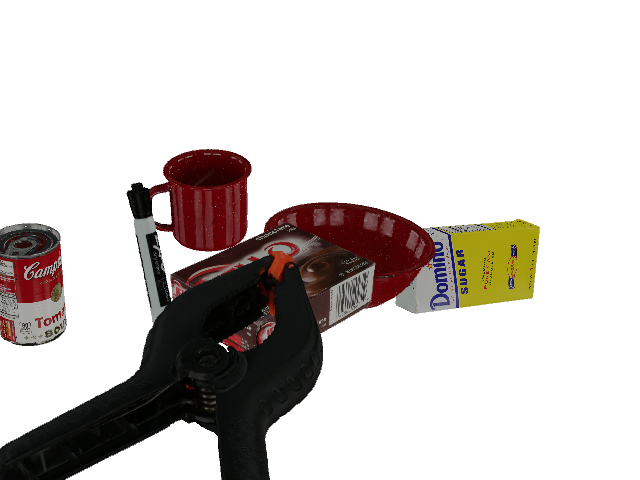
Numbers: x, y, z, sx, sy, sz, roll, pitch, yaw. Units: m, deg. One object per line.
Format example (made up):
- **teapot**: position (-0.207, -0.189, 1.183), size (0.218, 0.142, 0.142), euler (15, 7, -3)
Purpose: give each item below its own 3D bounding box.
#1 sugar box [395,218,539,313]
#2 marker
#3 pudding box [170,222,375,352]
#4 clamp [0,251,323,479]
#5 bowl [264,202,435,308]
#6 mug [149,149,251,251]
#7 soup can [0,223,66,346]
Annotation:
- **sugar box**: position (0.173, 0.029, 1.249), size (0.175, 0.093, 0.048), euler (-7, 16, -31)
- **marker**: position (-0.142, 0.011, 0.893), size (0.020, 0.121, 0.020), euler (-8, 15, 2)
- **pudding box**: position (-0.032, 0.033, 0.732), size (0.090, 0.039, 0.113), euler (26, 36, 38)
- **clamp**: position (-0.041, 0.069, 0.450), size (0.120, 0.039, 0.171), euler (26, 48, 19)
- **bowl**: position (0.025, 0.020, 1.006), size (0.162, 0.055, 0.162), euler (5, 24, -3)
- **mug**: position (-0.131, -0.039, 1.137), size (0.117, 0.081, 0.093), euler (-11, 33, -20)
- **soup can**: position (-0.286, 0.044, 1.044), size (0.068, 0.102, 0.068), euler (2, 28, -1)
